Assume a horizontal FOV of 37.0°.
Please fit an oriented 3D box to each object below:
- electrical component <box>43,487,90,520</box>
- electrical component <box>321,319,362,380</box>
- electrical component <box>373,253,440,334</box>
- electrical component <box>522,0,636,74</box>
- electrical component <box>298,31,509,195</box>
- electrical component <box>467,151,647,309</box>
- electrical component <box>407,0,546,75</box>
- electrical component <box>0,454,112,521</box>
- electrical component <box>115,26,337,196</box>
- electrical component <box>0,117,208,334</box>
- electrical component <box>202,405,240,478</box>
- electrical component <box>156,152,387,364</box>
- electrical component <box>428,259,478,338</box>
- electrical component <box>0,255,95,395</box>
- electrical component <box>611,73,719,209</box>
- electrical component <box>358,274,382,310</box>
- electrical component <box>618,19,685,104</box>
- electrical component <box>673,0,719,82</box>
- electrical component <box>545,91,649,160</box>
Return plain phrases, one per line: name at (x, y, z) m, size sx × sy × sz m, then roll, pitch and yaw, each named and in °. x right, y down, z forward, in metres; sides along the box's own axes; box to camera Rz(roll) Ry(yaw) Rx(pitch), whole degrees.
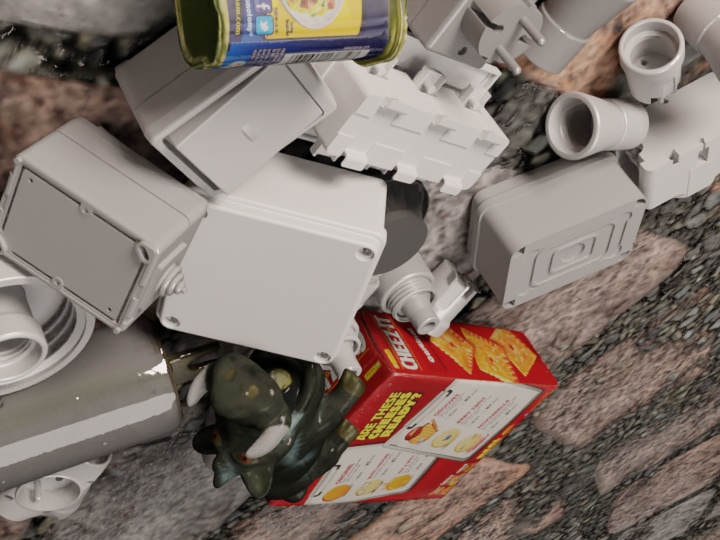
electrical component at (-0.204, 0.144, 0.751) m, size 0.035 × 0.035 × 0.061 m, roll 4°, pitch 132°, yaw -43°
electrical component at (-0.020, 0.049, 0.743) m, size 0.043 × 0.062 × 0.043 m, roll -22°, pitch 147°, yaw -15°
electrical component at (0.033, 0.016, 0.742) m, size 0.043 × 0.062 × 0.043 m, roll -22°, pitch 147°, yaw -15°
electrical component at (0.120, -0.144, 0.613) m, size 0.044 × 0.044 × 0.065 m, roll 2°, pitch 140°, yaw -41°
electrical component at (0.022, -0.086, 0.590) m, size 0.121 × 0.063 × 0.078 m, roll 9°, pitch 131°, yaw -46°
electrical component at (0.138, -0.032, 0.767) m, size 0.113 × 0.057 × 0.078 m, roll -22°, pitch 147°, yaw -14°
electrical component at (0.068, -0.132, 0.551) m, size 0.047 × 0.076 × 0.065 m, roll 8°, pitch 132°, yaw -45°
electrical component at (-0.216, 0.121, 0.697) m, size 0.077 × 0.044 × 0.079 m, roll -34°, pitch 137°, yaw 18°
electrical component at (-0.057, -0.089, 0.522) m, size 0.096 × 0.061 × 0.061 m, roll -34°, pitch 148°, yaw 6°
electrical component at (-0.121, -0.021, 0.528) m, size 0.061 × 0.096 × 0.061 m, roll -58°, pitch 178°, yaw 37°
electrical component at (-0.094, 0.122, 0.801) m, size 0.045 × 0.045 × 0.055 m, roll -15°, pitch 144°, yaw -24°
electrical component at (-0.050, -0.009, 0.604) m, size 0.109 × 0.056 × 0.108 m, roll 14°, pitch 135°, yaw -9°
electrical component at (0.059, 0.020, 0.793) m, size 0.046 × 0.040 × 0.040 m, roll -47°, pitch 145°, yaw 15°
electrical component at (-0.193, 0.024, 0.567) m, size 0.108 × 0.060 × 0.108 m, roll -21°, pitch 147°, yaw -15°
electrical component at (0.230, -0.090, 0.770) m, size 0.089 × 0.050 × 0.055 m, roll -28°, pitch 147°, yaw -5°
electrical component at (0.000, 0.000, 0.719) m, size 0.061 × 0.035 × 0.035 m, roll -48°, pitch 145°, yaw 21°
electrical component at (0.187, -0.132, 0.688) m, size 0.040 × 0.040 × 0.046 m, roll -33°, pitch 154°, yaw 4°
electrical component at (0.228, -0.146, 0.675) m, size 0.044 × 0.065 × 0.044 m, roll -23°, pitch 148°, yaw -15°
electrical component at (0.160, -0.096, 0.713) m, size 0.065 × 0.044 × 0.044 m, roll -8°, pitch 142°, yaw -40°
